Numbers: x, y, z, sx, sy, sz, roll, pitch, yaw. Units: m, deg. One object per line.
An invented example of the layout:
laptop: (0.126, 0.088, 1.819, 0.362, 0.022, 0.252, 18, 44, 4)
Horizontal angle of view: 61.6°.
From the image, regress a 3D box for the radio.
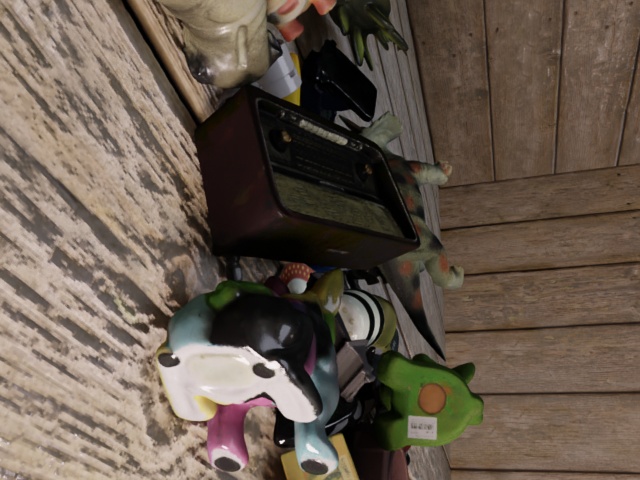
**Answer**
radio: (-0.004, -0.048, 0.504, 0.229, 0.073, 0.131, 11, 56, -53)

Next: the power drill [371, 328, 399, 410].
power drill: (0.137, 0.256, 0.906, 0.207, 0.086, 0.232, 37, 24, -10)

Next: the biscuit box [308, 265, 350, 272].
biscuit box: (-0.001, -0.002, 0.673, 0.202, 0.059, 0.063, 34, 51, -68)

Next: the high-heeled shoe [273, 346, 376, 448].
high-heeled shoe: (0.001, 0.215, 0.646, 0.248, 0.086, 0.145, -19, 134, -56)

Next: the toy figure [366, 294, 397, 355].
toy figure: (0.079, 0.123, 0.841, 0.180, 0.082, 0.089, -14, 111, -80)

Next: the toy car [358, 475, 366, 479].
toy car: (0.023, 0.358, 0.579, 0.053, 0.089, 0.202, 72, 20, -48)

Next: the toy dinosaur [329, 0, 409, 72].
toy dinosaur: (0.062, -0.370, 0.843, 0.198, 0.105, 0.471, 65, 27, -4)

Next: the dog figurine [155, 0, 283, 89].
dog figurine: (-0.097, -0.178, 0.379, 0.172, 0.121, 0.190, -34, 142, -34)

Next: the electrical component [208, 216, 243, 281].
electrical component: (-0.077, -0.009, 0.491, 0.063, 0.021, 0.094, -14, 97, -74)

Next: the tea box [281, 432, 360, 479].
tea box: (0.023, 0.287, 0.521, 0.098, 0.068, 0.170, 79, -10, -57)

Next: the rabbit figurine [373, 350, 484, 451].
rabbit figurine: (0.140, 0.205, 0.733, 0.170, 0.159, 0.121, 124, -38, -79)

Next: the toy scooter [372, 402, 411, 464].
toy scooter: (0.128, 0.323, 0.971, 0.184, 0.075, 0.135, 13, 72, -75)

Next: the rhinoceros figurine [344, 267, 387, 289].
rhinoceros figurine: (0.068, 0.027, 0.884, 0.190, 0.073, 0.112, -12, 82, -69)

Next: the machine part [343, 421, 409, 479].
machine part: (0.073, 0.377, 0.748, 0.201, 0.087, 0.201, -76, 153, -48)

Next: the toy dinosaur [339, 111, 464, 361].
toy dinosaur: (0.112, -0.033, 0.806, 0.192, 0.131, 0.405, 16, 54, -33)

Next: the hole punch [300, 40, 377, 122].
hole punch: (0.012, -0.212, 0.779, 0.115, 0.092, 0.142, 43, 38, -23)

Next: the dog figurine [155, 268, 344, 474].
dog figurine: (-0.037, 0.074, 0.462, 0.219, 0.109, 0.191, -78, 153, -57)

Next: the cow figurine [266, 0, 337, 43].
cow figurine: (-0.048, -0.266, 0.526, 0.127, 0.085, 0.195, 42, 23, -30)

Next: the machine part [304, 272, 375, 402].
machine part: (0.018, 0.100, 0.585, 0.084, 0.039, 0.139, 110, -35, -54)
